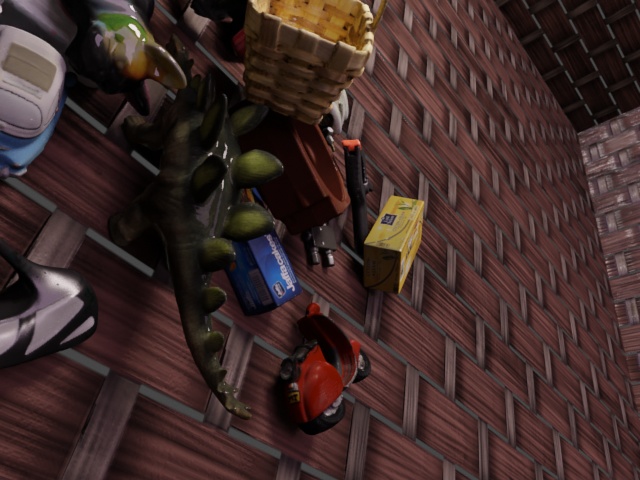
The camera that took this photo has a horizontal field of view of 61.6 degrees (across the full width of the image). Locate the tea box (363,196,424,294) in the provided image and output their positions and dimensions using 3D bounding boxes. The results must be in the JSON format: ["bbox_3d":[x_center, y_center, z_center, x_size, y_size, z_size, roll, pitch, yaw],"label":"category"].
[{"bbox_3d":[0.133,0.005,0.958,0.170,0.068,0.098,-55,151,-51],"label":"tea box"}]

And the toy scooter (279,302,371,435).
[{"bbox_3d":[-0.001,0.163,0.730,0.135,0.075,0.184,62,33,-6],"label":"toy scooter"}]

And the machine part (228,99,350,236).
[{"bbox_3d":[-0.040,-0.116,0.777,0.201,0.087,0.201,63,13,-7],"label":"machine part"}]

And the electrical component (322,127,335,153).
[{"bbox_3d":[-0.017,-0.179,0.922,0.102,0.045,0.078,-16,91,-53],"label":"electrical component"}]

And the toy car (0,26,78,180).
[{"bbox_3d":[-0.296,-0.146,0.511,0.109,0.103,0.162,28,49,-39],"label":"toy car"}]

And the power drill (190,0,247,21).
[{"bbox_3d":[-0.131,-0.442,0.786,0.086,0.232,0.207,4,75,-80],"label":"power drill"}]

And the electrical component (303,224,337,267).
[{"bbox_3d":[-0.002,-0.003,0.865,0.063,0.021,0.094,13,61,-47],"label":"electrical component"}]

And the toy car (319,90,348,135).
[{"bbox_3d":[0.012,-0.282,0.953,0.201,0.056,0.073,77,25,-43],"label":"toy car"}]

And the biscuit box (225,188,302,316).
[{"bbox_3d":[-0.099,-0.003,0.712,0.063,0.059,0.202,-25,90,-54],"label":"biscuit box"}]

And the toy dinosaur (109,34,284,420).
[{"bbox_3d":[-0.134,-0.043,0.576,0.105,0.199,0.471,13,60,-44],"label":"toy dinosaur"}]

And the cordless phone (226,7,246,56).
[{"bbox_3d":[-0.081,-0.297,0.895,0.146,0.089,0.184,-18,104,-54],"label":"cordless phone"}]

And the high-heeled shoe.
[{"bbox_3d":[-0.291,0.107,0.430,0.249,0.086,0.145,-54,146,-31],"label":"high-heeled shoe"}]

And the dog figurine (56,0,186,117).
[{"bbox_3d":[-0.207,-0.252,0.577,0.191,0.108,0.219,-43,110,-52],"label":"dog figurine"}]
